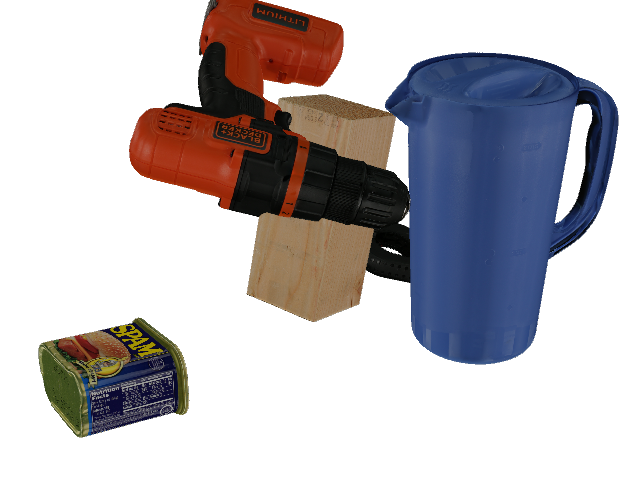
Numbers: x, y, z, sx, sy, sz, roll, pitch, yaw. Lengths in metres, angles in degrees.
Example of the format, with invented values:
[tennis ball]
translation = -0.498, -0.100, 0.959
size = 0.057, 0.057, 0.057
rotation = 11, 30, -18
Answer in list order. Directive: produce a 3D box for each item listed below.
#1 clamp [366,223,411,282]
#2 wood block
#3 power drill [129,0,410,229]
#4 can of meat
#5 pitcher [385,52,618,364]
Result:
[clamp]
translation = 0.045, -0.002, 1.264
size = 0.210, 0.036, 0.164
rotation = 33, 39, 24
[wood block]
translation = -0.001, -0.036, 1.081
size = 0.090, 0.206, 0.090
rotation = 20, 20, 29
[power drill]
translation = -0.026, -0.090, 0.737
size = 0.184, 0.057, 0.187
rotation = 15, 40, -8
[can of meat]
translation = -0.161, 0.104, 0.820
size = 0.083, 0.057, 0.102
rotation = -12, 20, -30
[pitcher]
translation = 0.143, -0.025, 0.879
size = 0.149, 0.243, 0.144
rotation = 17, 32, 30
